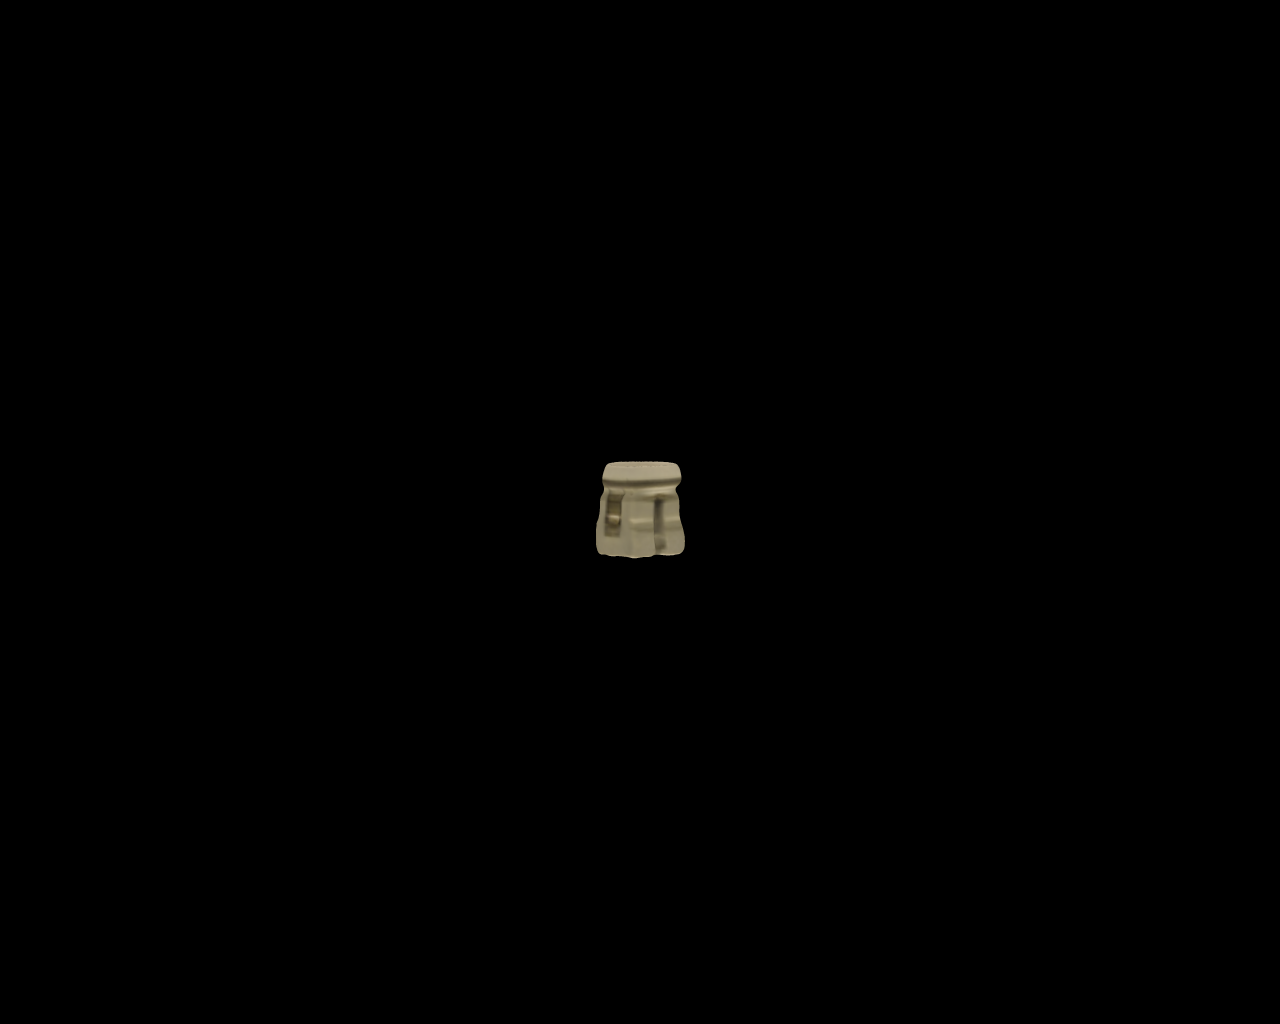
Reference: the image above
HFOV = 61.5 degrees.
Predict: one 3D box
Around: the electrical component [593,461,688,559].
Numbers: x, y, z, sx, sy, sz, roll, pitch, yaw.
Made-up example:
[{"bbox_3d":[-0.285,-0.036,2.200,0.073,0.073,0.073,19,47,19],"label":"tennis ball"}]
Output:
[{"bbox_3d":[0.001,-0.003,0.650,0.066,0.055,0.048,-4,6,-43],"label":"electrical component"}]
